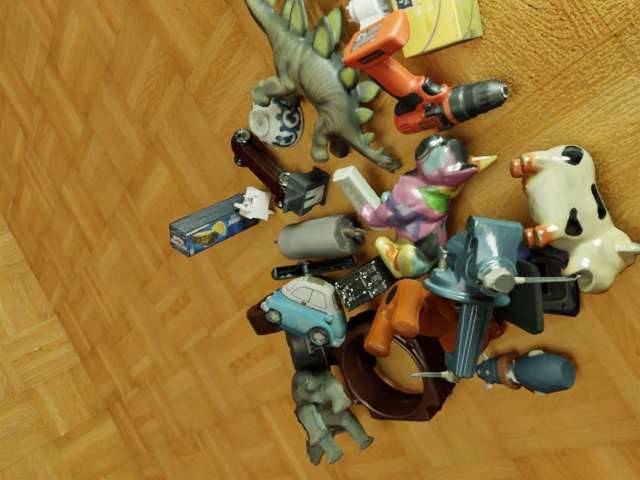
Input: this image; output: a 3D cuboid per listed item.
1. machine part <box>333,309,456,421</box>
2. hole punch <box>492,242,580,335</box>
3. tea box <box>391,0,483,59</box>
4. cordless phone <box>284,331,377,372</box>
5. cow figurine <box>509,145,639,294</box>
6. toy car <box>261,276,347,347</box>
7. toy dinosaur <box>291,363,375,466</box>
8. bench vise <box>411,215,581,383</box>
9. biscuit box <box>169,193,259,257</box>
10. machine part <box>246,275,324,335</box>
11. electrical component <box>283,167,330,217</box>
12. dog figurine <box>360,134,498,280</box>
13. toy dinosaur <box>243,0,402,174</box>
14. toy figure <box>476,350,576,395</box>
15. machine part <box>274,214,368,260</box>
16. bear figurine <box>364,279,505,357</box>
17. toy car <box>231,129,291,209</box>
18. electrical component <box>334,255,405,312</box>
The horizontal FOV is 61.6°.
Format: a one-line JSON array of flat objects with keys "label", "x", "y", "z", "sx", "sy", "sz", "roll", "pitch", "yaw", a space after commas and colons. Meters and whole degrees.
[{"label": "machine part", "x": 0.134, "y": 0.233, "z": 1.005, "sx": 0.201, "sy": 0.087, "sz": 0.201, "roll": -14, "pitch": 101, "yaw": 40}, {"label": "hole punch", "x": 0.305, "y": 0.061, "z": 0.777, "sx": 0.116, "sy": 0.092, "sz": 0.142, "roll": -152, "pitch": 45, "yaw": -65}, {"label": "tea box", "x": 0.151, "y": -0.345, "z": 0.729, "sx": 0.098, "sy": 0.068, "sz": 0.169, "roll": -4, "pitch": 107, "yaw": 46}, {"label": "cordless phone", "x": 0.025, "y": 0.214, "z": 1.142, "sx": 0.184, "sy": 0.089, "sz": 0.146, "roll": -5, "pitch": 105, "yaw": 35}, {"label": "cow figurine", "x": 0.329, "y": -0.026, "z": 0.685, "sx": 0.127, "sy": 0.085, "sz": 0.195, "roll": -13, "pitch": 84, "yaw": 7}, {"label": "toy car", "x": -0.017, "y": 0.117, "z": 0.961, "sx": 0.162, "sy": 0.109, "sz": 0.103, "roll": 24, "pitch": 99, "yaw": 6}, {"label": "toy dinosaur", "x": -0.003, "y": 0.326, "z": 1.093, "sx": 0.192, "sy": 0.131, "sz": 0.404, "roll": 43, "pitch": 156, "yaw": 44}, {"label": "bench vise", "x": 0.207, "y": 0.086, "z": 0.721, "sx": 0.224, "sy": 0.129, "sz": 0.240, "roll": -135, "pitch": 53, "yaw": -75}, {"label": "biscuit box", "x": -0.223, "y": -0.035, "z": 1.158, "sx": 0.063, "sy": 0.203, "sz": 0.059, "roll": 27, "pitch": 129, "yaw": 33}, {"label": "machine part", "x": -0.064, "y": 0.135, "z": 1.108, "sx": 0.179, "sy": 0.179, "sz": 0.056, "roll": -19, "pitch": 99, "yaw": 48}, {"label": "electrical component", "x": -0.038, "y": -0.085, "z": 1.010, "sx": 0.048, "sy": 0.119, "sz": 0.074, "roll": 34, "pitch": 133, "yaw": 29}, {"label": "dog figurine", "x": 0.177, "y": -0.052, "z": 0.823, "sx": 0.219, "sy": 0.108, "sz": 0.191, "roll": -30, "pitch": 87, "yaw": 46}, {"label": "toy dinosaur", "x": -0.022, "y": -0.295, "z": 0.908, "sx": 0.471, "sy": 0.105, "sz": 0.198, "roll": 46, "pitch": 129, "yaw": 5}, {"label": "toy figure", "x": 0.318, "y": 0.208, "z": 0.844, "sx": 0.057, "sy": 0.064, "sz": 0.154, "roll": 33, "pitch": 154, "yaw": -28}, {"label": "machine part", "x": -0.002, "y": -0.003, "z": 1.047, "sx": 0.243, "sy": 0.079, "sz": 0.079, "roll": -9, "pitch": 103, "yaw": 46}, {"label": "bear figurine", "x": 0.187, "y": 0.150, "z": 0.858, "sx": 0.196, "sy": 0.132, "sz": 0.120, "roll": 33, "pitch": 137, "yaw": -8}, {"label": "toy car", "x": -0.112, "y": -0.146, "z": 1.103, "sx": 0.202, "sy": 0.053, "sz": 0.089, "roll": 44, "pitch": 150, "yaw": 19}, {"label": "electrical component", "x": 0.093, "y": 0.066, "z": 0.943, "sx": 0.058, "sy": 0.134, "sz": 0.115, "roll": 59, "pitch": -178, "yaw": 1}]
